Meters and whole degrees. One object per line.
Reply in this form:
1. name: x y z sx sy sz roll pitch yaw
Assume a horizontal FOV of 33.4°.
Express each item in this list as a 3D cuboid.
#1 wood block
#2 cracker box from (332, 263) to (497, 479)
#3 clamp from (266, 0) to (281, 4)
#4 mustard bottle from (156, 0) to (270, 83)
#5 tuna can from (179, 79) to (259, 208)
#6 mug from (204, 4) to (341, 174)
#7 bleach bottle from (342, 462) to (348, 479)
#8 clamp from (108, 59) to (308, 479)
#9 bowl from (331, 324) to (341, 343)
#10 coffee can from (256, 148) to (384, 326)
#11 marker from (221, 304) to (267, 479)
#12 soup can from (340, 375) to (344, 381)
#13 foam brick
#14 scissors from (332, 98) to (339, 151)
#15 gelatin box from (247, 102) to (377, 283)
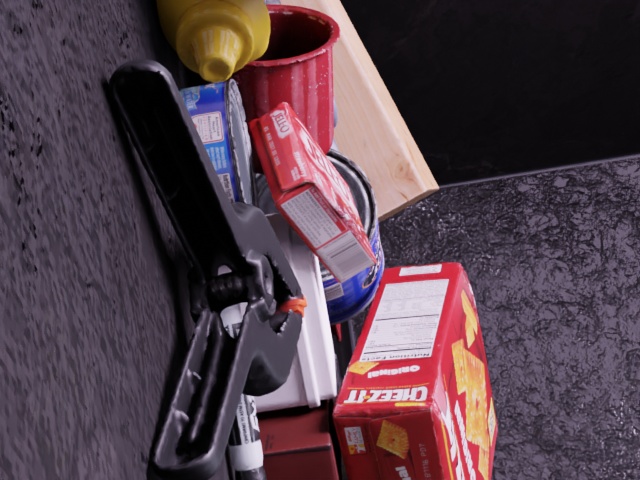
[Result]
1. wood block: 0.012 -0.113 0.921 0.206 0.091 0.090 62 13 3
2. cracker box: 0.076 0.133 0.753 0.213 0.072 0.164 -63 142 -64
3. clamp: -0.053 -0.171 0.801 0.120 0.039 0.171 71 -4 -60
4. mustard bottle: -0.060 -0.153 0.603 0.096 0.058 0.191 69 11 -45
5. tuna can: -0.056 -0.042 0.579 0.086 0.034 0.086 -9 90 -88
6. mug: -0.038 -0.089 0.674 0.117 0.093 0.081 -46 143 -46
7. bleach bottle: 0.034 0.243 0.823 0.068 0.102 0.251 -84 166 -52
8. clamp: -0.043 0.013 0.487 0.210 0.036 0.164 12 69 -79
9. bowl: -0.018 0.018 0.984 0.162 0.055 0.162 -9 90 -87
10. coffee can: -0.005 0.001 0.799 0.140 0.103 0.103 72 9 -73
11. marker: -0.043 0.089 0.569 0.020 0.020 0.121 -10 91 -87
12. soup can: 0.004 0.150 0.864 0.102 0.068 0.068 74 7 -65
13. foam brick: -0.015 0.135 0.677 0.078 0.053 0.051 -89 169 -70
14. scissors: -0.025 -0.145 0.823 0.096 0.016 0.202 111 -41 -70
15. gelatin box: -0.003 -0.028 0.636 0.089 0.030 0.073 51 14 -45
